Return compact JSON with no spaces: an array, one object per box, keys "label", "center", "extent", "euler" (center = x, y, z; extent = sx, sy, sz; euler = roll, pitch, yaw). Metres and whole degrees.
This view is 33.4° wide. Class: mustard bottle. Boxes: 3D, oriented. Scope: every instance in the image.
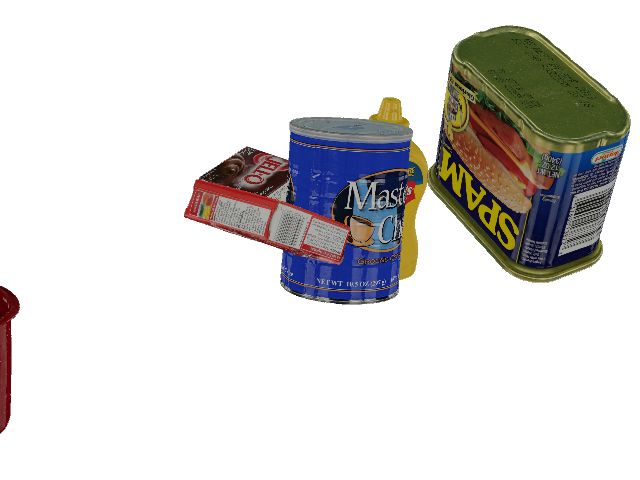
[{"label":"mustard bottle","center":[0.061,-0.052,1.095],"extent":[0.096,0.192,0.058],"euler":[-1,24,-16]}]

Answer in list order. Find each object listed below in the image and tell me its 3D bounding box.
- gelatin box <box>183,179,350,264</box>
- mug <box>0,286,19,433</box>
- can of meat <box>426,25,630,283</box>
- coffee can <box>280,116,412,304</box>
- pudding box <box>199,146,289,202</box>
[{"label":"gelatin box","center":[-0.034,-0.011,0.709],"extent":[0.073,0.030,0.089],"euler":[16,-1,35]},{"label":"mug","center":[-0.237,0.079,0.634],"extent":[0.093,0.081,0.117],"euler":[20,24,36]},{"label":"can of meat","center":[0.100,-0.044,0.525],"extent":[0.057,0.084,0.102],"euler":[-18,47,-21]},{"label":"coffee can","center":[0.021,-0.028,0.899],"extent":[0.103,0.140,0.103],"euler":[4,13,-1]},{"label":"pudding box","center":[-0.083,-0.071,1.318],"extent":[0.090,0.039,0.113],"euler":[19,36,23]}]
